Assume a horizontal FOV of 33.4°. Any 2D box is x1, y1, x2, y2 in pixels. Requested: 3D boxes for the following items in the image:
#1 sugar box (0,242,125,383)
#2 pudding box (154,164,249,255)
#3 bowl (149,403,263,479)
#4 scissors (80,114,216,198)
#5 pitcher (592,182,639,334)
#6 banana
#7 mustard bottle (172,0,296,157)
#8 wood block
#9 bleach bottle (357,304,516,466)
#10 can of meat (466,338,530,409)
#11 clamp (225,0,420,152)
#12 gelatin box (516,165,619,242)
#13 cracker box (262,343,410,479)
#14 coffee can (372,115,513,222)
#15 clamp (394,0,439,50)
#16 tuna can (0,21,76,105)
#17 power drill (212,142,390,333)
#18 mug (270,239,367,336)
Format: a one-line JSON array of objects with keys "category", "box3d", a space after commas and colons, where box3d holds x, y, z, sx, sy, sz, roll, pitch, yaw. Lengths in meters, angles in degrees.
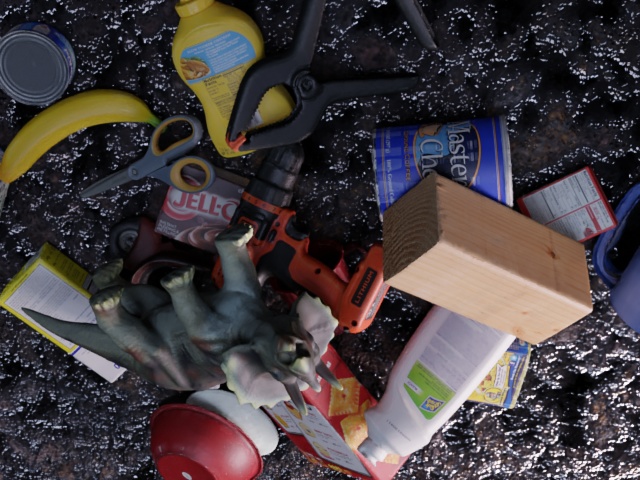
[{"category": "sugar box", "box3d": [-0.294, 0.091, 1.310, 0.176, 0.048, 0.093, 39, 116, -20]}, {"category": "pudding box", "box3d": [-0.122, -0.035, 1.215, 0.113, 0.039, 0.090, 20, 112, -7]}, {"category": "bowl", "box3d": [-0.158, 0.283, 1.372, 0.162, 0.055, 0.162, 15, 136, 15]}, {"category": "scissors", "box3d": [-0.188, -0.066, 1.189, 0.202, 0.016, 0.096, -37, 90, 36]}, {"category": "pitcher", "box3d": [0.410, -0.011, 1.138, 0.149, 0.145, 0.243, 12, 118, -15]}, {"category": "banana", "box3d": [-0.272, -0.122, 1.174, 0.198, 0.037, 0.069, -17, 99, 5]}, {"category": "mustard bottle", "box3d": [-0.100, -0.186, 1.119, 0.096, 0.058, 0.191, -19, 117, 14]}, {"category": "wood block", "box3d": [0.172, 0.023, 1.101, 0.205, 0.091, 0.090, 23, 139, -26]}, {"category": "bleach bottle", "box3d": [0.127, 0.145, 1.205, 0.102, 0.068, 0.251, 40, 84, 8]}, {"category": "can of meat", "box3d": [0.201, 0.151, 1.286, 0.084, 0.057, 0.102, 10, 121, -2]}, {"category": "clamp", "box3d": [-0.007, -0.159, 1.102, 0.164, 0.036, 0.210, 42, 90, -20]}, {"category": "gelatin box", "box3d": [0.272, -0.031, 1.174, 0.089, 0.030, 0.073, -27, 90, 19]}, {"category": "cracker box", "box3d": [-0.008, 0.188, 1.275, 0.213, 0.072, 0.164, 53, 155, -22]}, {"category": "coffee can", "box3d": [0.130, -0.075, 1.134, 0.140, 0.102, 0.103, -5, 120, 9]}, {"category": "clamp", "box3d": [0.077, -0.266, 1.066, 0.171, 0.039, 0.120, 22, 114, -3]}, {"category": "tuna can", "box3d": [-0.308, -0.191, 1.152, 0.086, 0.033, 0.086, 3, 120, 4]}, {"category": "power drill", "box3d": [-0.008, 0.001, 1.147, 0.188, 0.057, 0.184, 27, 99, 17]}, {"category": "mug", "box3d": [0.010, 0.052, 1.238, 0.117, 0.093, 0.081, -38, 121, -15]}]
